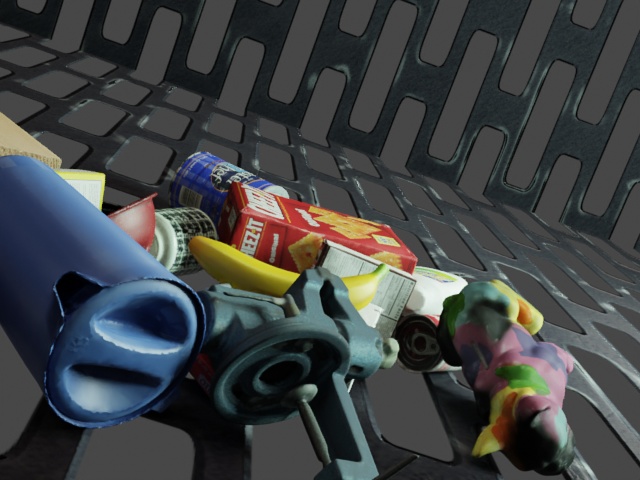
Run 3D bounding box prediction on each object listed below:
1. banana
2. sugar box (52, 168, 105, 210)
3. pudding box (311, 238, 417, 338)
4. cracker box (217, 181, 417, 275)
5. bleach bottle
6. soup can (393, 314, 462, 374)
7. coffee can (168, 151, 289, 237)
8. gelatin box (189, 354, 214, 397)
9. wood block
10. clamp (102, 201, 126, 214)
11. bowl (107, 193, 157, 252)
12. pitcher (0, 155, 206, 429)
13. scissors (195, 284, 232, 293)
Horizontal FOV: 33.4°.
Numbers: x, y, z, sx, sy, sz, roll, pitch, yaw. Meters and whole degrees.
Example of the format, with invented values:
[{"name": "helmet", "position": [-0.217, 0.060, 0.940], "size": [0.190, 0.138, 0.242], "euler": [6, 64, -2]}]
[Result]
[{"name": "banana", "position": [-0.031, 0.039, 1.021], "size": [0.197, 0.037, 0.069], "euler": [10, 34, -7]}, {"name": "sugar box", "position": [-0.301, -0.030, 1.117], "size": [0.048, 0.093, 0.176], "euler": [11, 6, 29]}, {"name": "pudding box", "position": [0.039, 0.061, 1.178], "size": [0.113, 0.090, 0.039], "euler": [23, 4, -13]}, {"name": "cracker box", "position": [-0.008, 0.002, 1.267], "size": [0.213, 0.072, 0.164], "euler": [16, 11, -12]}, {"name": "bleach bottle", "position": [0.137, 0.073, 1.372], "size": [0.102, 0.068, 0.250], "euler": [15, 2, 9]}, {"name": "soup can", "position": [0.138, 0.121, 1.252], "size": [0.069, 0.068, 0.102], "euler": [29, 13, 34]}, {"name": "coffee can", "position": [-0.128, -0.053, 1.501], "size": [0.140, 0.103, 0.102], "euler": [26, 13, 28]}, {"name": "gelatin box", "position": [-0.088, 0.107, 0.965], "size": [0.073, 0.030, 0.089], "euler": [49, 20, 14]}, {"name": "wood block", "position": [-0.399, -0.096, 1.266], "size": [0.090, 0.090, 0.206], "euler": [10, 15, -42]}, {"name": "clamp", "position": [-0.220, -0.023, 1.329], "size": [0.209, 0.036, 0.165], "euler": [15, 0, -45]}, {"name": "bowl", "position": [-0.222, 0.011, 1.049], "size": [0.055, 0.162, 0.162], "euler": [64, 10, -6]}, {"name": "pitcher", "position": [-0.204, 0.036, 0.862], "size": [0.144, 0.149, 0.243], "euler": [-4, 32, -40]}, {"name": "scissors", "position": [-0.090, 0.058, 0.987], "size": [0.096, 0.016, 0.201], "euler": [-23, -10, 29]}]
